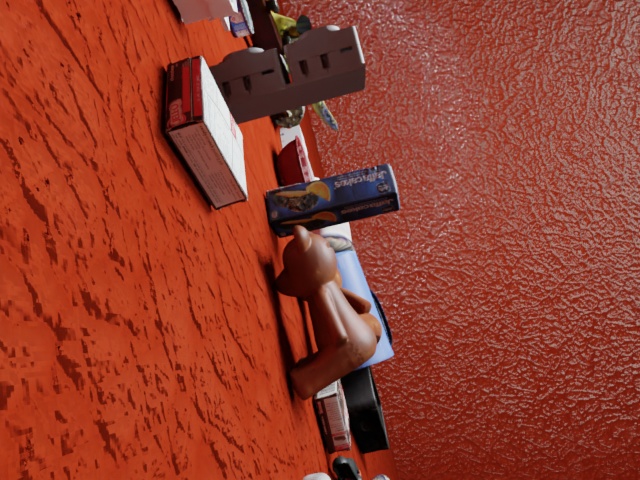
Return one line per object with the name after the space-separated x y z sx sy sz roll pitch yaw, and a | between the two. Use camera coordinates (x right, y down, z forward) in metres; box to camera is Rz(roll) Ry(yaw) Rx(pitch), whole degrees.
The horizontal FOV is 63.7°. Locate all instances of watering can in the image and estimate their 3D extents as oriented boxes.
0.004 -0.062 1.228 0.341 0.104 0.229 58 16 -58 | watering can

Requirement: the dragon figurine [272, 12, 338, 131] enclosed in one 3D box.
-0.081 -0.462 1.260 0.403 0.122 0.247 62 -2 -31 | dragon figurine

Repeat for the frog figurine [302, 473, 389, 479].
0.001 0.263 0.411 0.158 0.121 0.140 18 59 -41 | frog figurine
